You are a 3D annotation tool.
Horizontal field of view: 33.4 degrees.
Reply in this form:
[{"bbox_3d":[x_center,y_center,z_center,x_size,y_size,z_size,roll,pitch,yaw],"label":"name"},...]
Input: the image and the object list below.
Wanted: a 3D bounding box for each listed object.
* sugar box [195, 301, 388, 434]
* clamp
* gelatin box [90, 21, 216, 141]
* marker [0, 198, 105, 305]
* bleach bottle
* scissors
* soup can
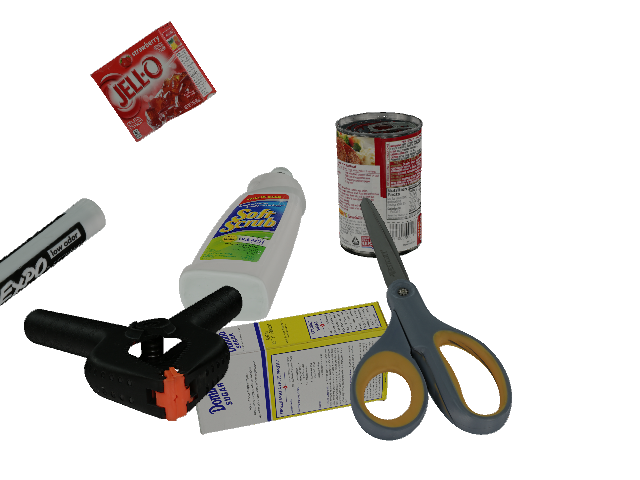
[{"bbox_3d":[-0.028,0.114,0.960,0.176,0.093,0.048,-7,37,-7],"label":"sugar box"},{"bbox_3d":[-0.107,0.071,0.737,0.164,0.036,0.210,-10,14,-22],"label":"clamp"},{"bbox_3d":[-0.148,-0.138,0.937,0.089,0.073,0.030,-25,15,31],"label":"gelatin box"},{"bbox_3d":[-0.152,0.018,0.519,0.020,0.020,0.120,0,32,41],"label":"marker"},{"bbox_3d":[-0.079,-0.009,1.224,0.102,0.068,0.250,3,35,10],"label":"bleach bottle"},{"bbox_3d":[0.036,0.046,0.632,0.096,0.016,0.202,-21,44,-18],"label":"scissors"},{"bbox_3d":[0.048,-0.045,0.849,0.068,0.102,0.068,-2,20,1],"label":"soup can"}]
